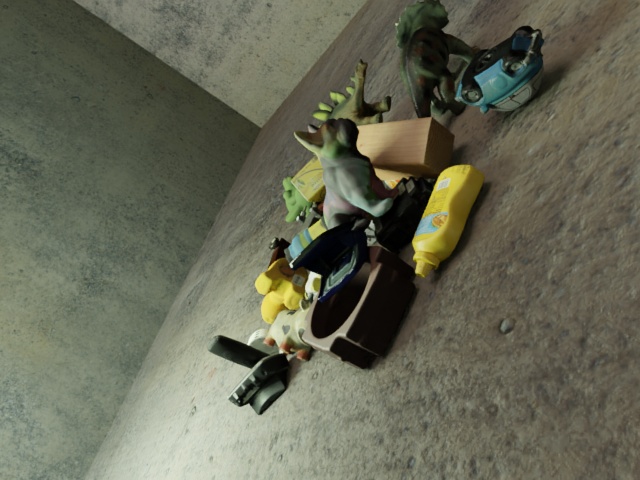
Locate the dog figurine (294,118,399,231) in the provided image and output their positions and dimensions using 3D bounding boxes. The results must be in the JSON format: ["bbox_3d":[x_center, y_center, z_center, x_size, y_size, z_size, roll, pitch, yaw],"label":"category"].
[{"bbox_3d":[0.031,-0.116,0.997,0.191,0.219,0.108,-45,-1,32],"label":"dog figurine"}]

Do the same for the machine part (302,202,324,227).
[{"bbox_3d":[-0.003,-0.021,1.395,0.179,0.056,0.179,-50,18,23],"label":"machine part"}]

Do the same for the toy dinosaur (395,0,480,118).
[{"bbox_3d":[0.229,-0.379,1.160,0.131,0.192,0.405,-42,22,46],"label":"toy dinosaur"}]

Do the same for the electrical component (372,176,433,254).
[{"bbox_3d":[0.161,-0.055,1.018,0.134,0.058,0.115,-49,22,25],"label":"electrical component"}]

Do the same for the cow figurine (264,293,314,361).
[{"bbox_3d":[-0.038,0.180,1.117,0.195,0.085,0.127,-13,54,65],"label":"cow figurine"}]

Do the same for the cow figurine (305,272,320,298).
[{"bbox_3d":[0.022,0.058,1.186,0.167,0.068,0.098,-64,13,-20],"label":"cow figurine"}]

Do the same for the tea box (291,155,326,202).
[{"bbox_3d":[0.008,-0.147,1.290,0.098,0.068,0.169,-43,-9,17],"label":"tea box"}]

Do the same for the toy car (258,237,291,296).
[{"bbox_3d":[-0.117,0.077,1.473,0.053,0.089,0.202,-40,26,37],"label":"toy car"}]

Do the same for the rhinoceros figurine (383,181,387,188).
[{"bbox_3d":[0.083,-0.104,1.230,0.073,0.112,0.190,-35,-5,-24],"label":"rhinoceros figurine"}]

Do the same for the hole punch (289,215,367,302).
[{"bbox_3d":[0.027,0.034,0.931,0.142,0.092,0.116,-48,-10,35],"label":"hole punch"}]

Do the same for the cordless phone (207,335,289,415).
[{"bbox_3d":[-0.171,0.278,1.135,0.146,0.184,0.089,-49,24,26],"label":"cordless phone"}]

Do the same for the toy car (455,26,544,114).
[{"bbox_3d":[0.315,-0.272,0.899,0.162,0.103,0.109,-23,36,54],"label":"toy car"}]

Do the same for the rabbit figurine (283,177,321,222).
[{"bbox_3d":[-0.053,-0.121,1.552,0.170,0.121,0.159,137,145,-78],"label":"rabbit figurine"}]

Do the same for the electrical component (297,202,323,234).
[{"bbox_3d":[-0.025,-0.050,1.334,0.078,0.045,0.102,-61,16,-19],"label":"electrical component"}]

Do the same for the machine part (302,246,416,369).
[{"bbox_3d":[0.066,0.114,0.943,0.201,0.087,0.201,-60,18,-13],"label":"machine part"}]

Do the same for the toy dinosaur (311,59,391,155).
[{"bbox_3d":[0.071,-0.253,1.360,0.105,0.199,0.470,-57,-18,-34],"label":"toy dinosaur"}]

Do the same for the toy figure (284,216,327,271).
[{"bbox_3d":[-0.001,-0.001,1.255,0.180,0.082,0.089,-30,-21,9],"label":"toy figure"}]

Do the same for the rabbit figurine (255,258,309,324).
[{"bbox_3d":[-0.102,0.126,1.330,0.162,0.122,0.173,-80,9,-56],"label":"rabbit figurine"}]
